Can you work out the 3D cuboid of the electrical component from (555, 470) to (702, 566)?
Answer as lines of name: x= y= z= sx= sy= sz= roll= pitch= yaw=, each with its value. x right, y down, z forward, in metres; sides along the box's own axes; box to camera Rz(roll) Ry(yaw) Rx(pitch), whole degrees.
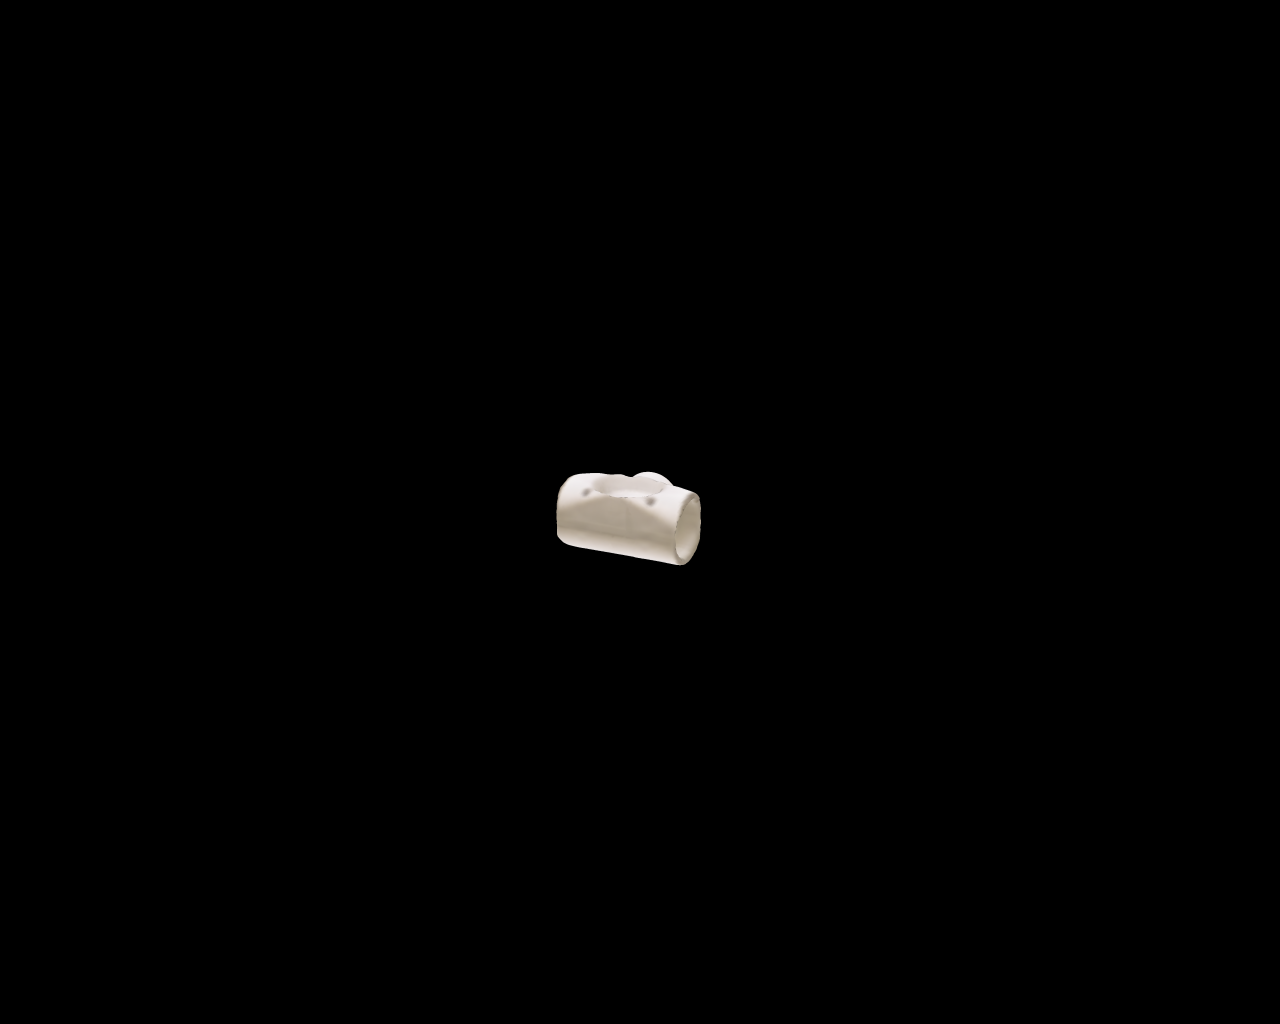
electrical component: x=0.001 y=-0.003 z=0.650 sx=0.077 sy=0.044 sz=0.079 roll=10 pitch=24 yaw=22
